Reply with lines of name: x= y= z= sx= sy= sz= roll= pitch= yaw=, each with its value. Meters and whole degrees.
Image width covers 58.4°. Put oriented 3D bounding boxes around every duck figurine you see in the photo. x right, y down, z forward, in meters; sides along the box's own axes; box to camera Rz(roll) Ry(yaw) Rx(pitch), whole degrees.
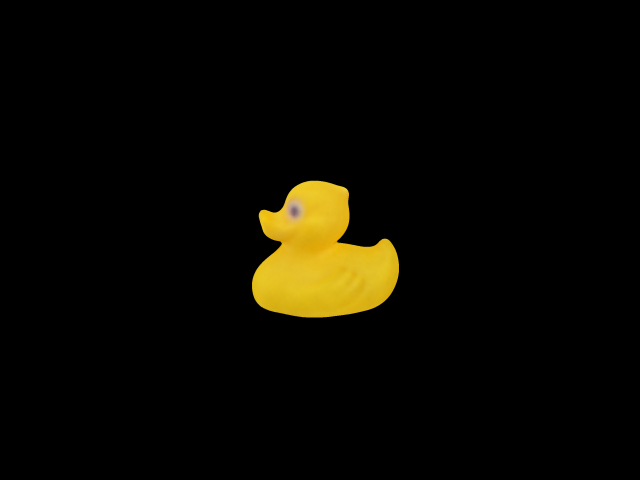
duck figurine: x=0.004 y=0.001 z=0.400 sx=0.104 sy=0.086 sz=0.077 roll=-1 pitch=19 yaw=-2
